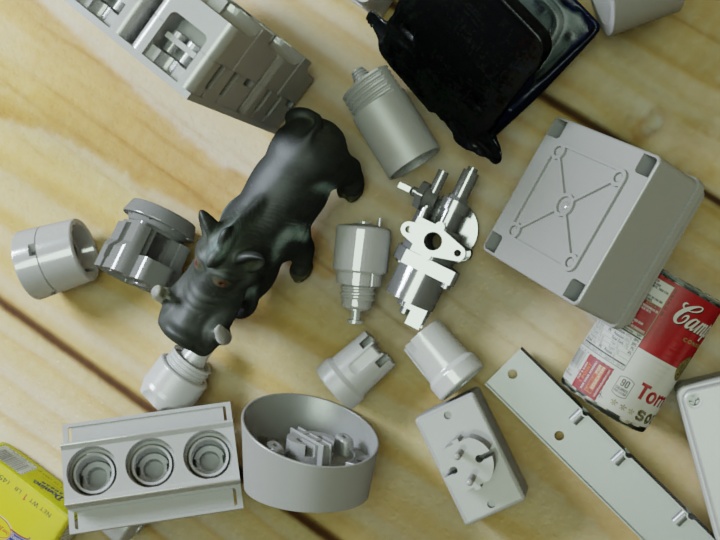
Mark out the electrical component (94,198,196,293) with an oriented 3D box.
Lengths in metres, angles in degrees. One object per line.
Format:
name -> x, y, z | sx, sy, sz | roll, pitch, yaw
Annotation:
electrical component -> -0.158, -0.017, 0.804 | 0.058, 0.078, 0.057 | 30, 78, -31

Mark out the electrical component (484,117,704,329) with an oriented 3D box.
electrical component -> 0.153, -0.033, 0.715 | 0.108, 0.056, 0.109 | -61, 36, 6

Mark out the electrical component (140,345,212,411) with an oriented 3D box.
electrical component -> -0.133, 0.077, 0.811 | 0.043, 0.043, 0.062 | 38, 97, 9

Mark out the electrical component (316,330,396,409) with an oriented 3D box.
electrical component -> -0.002, 0.072, 0.786 | 0.046, 0.040, 0.040 | -42, 82, 3

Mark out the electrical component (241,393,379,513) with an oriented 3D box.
electrical component -> -0.037, 0.131, 0.766 | 0.099, 0.099, 0.064 | 7, 98, 12

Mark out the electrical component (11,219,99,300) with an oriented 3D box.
electrical component -> -0.233, -0.010, 0.827 | 0.047, 0.055, 0.055 | -16, 87, 8

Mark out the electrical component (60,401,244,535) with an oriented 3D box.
electrical component -> -0.150, 0.146, 0.786 | 0.121, 0.063, 0.078 | -7, 69, -8

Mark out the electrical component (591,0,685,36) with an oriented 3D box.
electrical component -> 0.184, -0.215, 0.710 | 0.060, 0.108, 0.108 | -13, 88, 6

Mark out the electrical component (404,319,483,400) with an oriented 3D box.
electrical component -> 0.059, 0.064, 0.773 | 0.040, 0.040, 0.046 | -42, 77, 9

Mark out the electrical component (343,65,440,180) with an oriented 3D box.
electrical component -> 0.019, -0.111, 0.777 | 0.043, 0.043, 0.081 | -32, 84, 11

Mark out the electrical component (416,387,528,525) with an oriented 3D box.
electrical component -> 0.076, 0.132, 0.751 | 0.047, 0.076, 0.083 | -27, 85, 11

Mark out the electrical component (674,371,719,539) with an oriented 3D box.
electrical component -> 0.277, 0.116, 0.718 | 0.109, 0.056, 0.108 | -15, 88, 12

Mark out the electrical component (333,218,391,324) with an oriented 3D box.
electrical component -> 0.000, 0.000, 0.783 | 0.040, 0.040, 0.078 | 6, 92, 12

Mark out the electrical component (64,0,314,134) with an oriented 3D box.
electrical component -> -0.105, -0.158, 0.729 | 0.105, 0.186, 0.060 | 39, 98, 9

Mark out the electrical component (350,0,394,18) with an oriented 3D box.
electrical component -> -0.028, -0.263, 0.775 | 0.150, 0.062, 0.089 | 34, 97, 10

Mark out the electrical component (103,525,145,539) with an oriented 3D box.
electrical component -> -0.195, 0.176, 0.827 | 0.078, 0.040, 0.040 | 38, 98, 9
